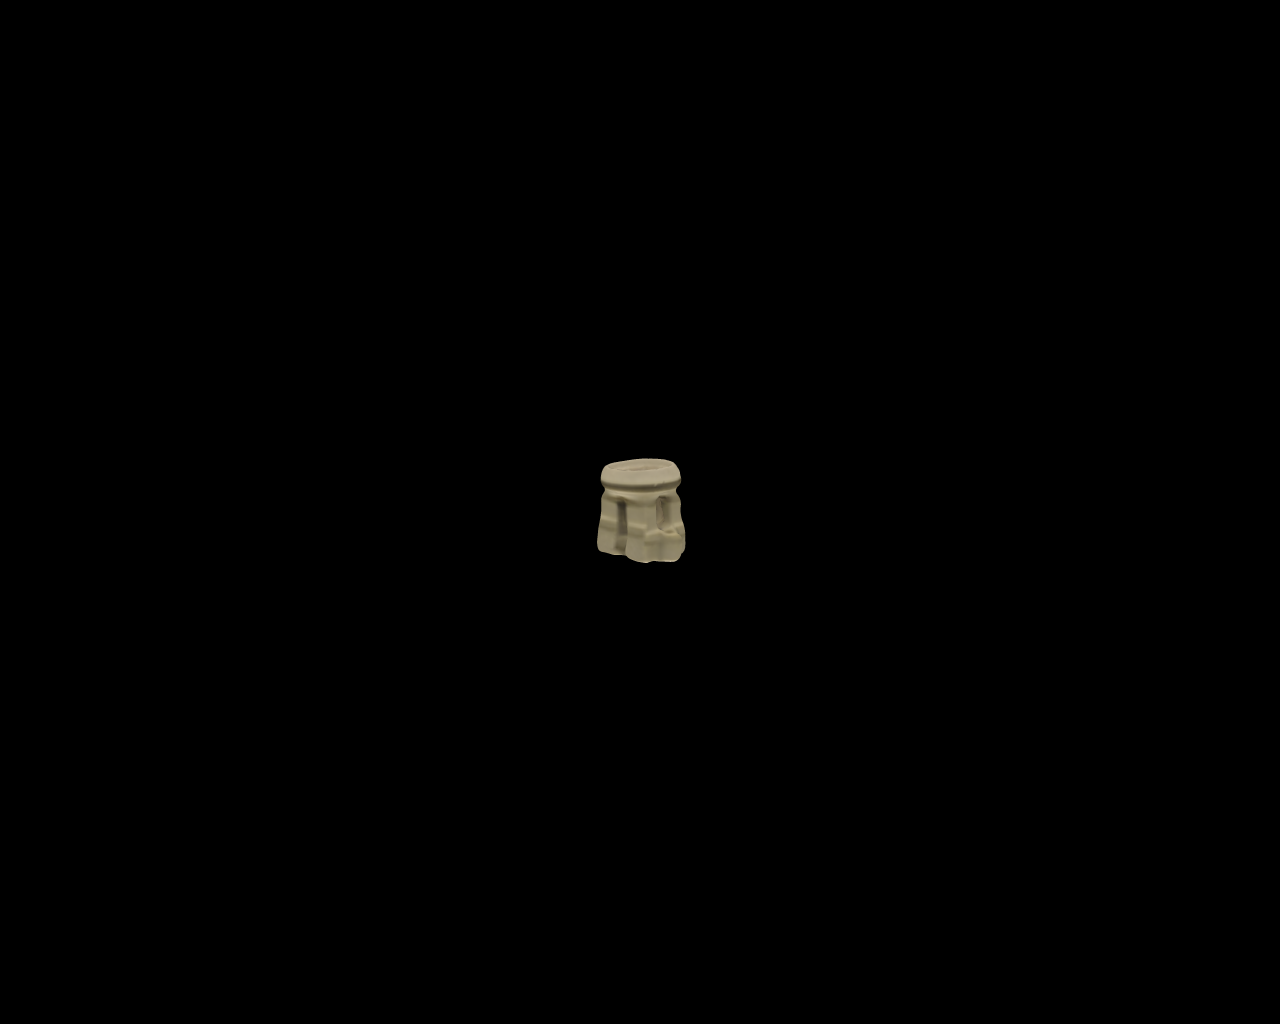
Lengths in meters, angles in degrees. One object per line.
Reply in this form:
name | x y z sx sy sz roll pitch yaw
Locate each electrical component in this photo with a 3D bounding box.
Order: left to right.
electrical component | 0.001 -0.003 0.650 0.066 0.055 0.048 11 17 42
